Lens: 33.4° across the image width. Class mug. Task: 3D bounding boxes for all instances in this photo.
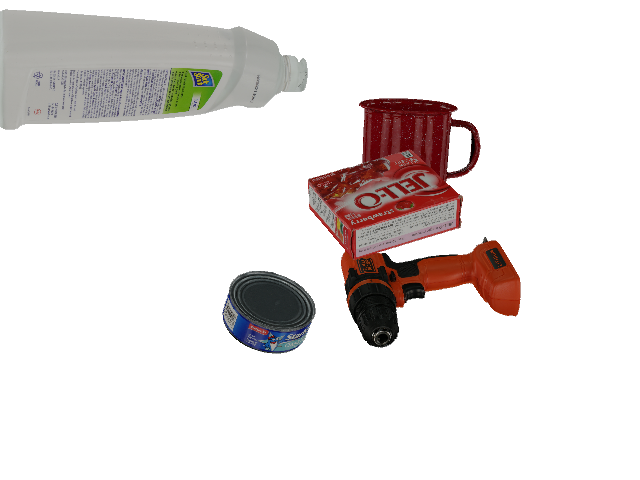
[{"bbox_3d":[0.094,-0.089,1.019,0.117,0.081,0.093,3,15,5],"label":"mug"}]

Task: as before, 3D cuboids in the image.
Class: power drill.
[{"bbox_3d":[0.121,0.054,1.179,0.187,0.057,0.184,-3,28,-5],"label":"power drill"}]

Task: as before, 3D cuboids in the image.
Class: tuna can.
[{"bbox_3d":[-0.050,0.069,1.027,0.086,0.034,0.086,14,33,-10],"label":"tuna can"}]

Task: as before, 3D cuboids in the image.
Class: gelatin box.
[{"bbox_3d":[0.045,-0.028,0.762,0.089,0.030,0.073,-17,38,-18],"label":"gelatin box"}]

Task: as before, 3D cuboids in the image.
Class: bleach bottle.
[{"bbox_3d":[-0.137,-0.137,0.885,0.250,0.068,0.103,0,-29,-17],"label":"bleach bottle"}]
